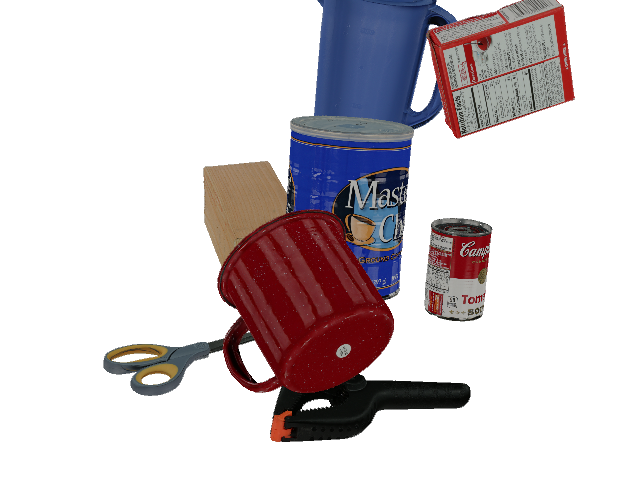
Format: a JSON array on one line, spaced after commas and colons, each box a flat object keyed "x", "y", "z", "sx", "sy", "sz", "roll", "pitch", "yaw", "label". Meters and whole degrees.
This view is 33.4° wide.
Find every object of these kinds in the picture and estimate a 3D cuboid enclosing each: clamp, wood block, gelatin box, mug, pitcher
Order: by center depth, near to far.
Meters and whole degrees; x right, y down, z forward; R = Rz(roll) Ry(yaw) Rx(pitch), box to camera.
[{"x": -0.015, "y": 0.049, "z": 0.675, "sx": 0.117, "sy": 0.081, "sz": 0.093, "roll": -42, "pitch": -34, "yaw": 14, "label": "mug"}, {"x": 0.122, "y": -0.118, "z": 0.720, "sx": 0.089, "sy": 0.073, "sz": 0.030, "roll": -18, "pitch": 37, "yaw": 1, "label": "gelatin box"}, {"x": 0.037, "y": 0.148, "z": 1.038, "sx": 0.165, "sy": 0.036, "sz": 0.209, "roll": 25, "pitch": 31, "yaw": 28, "label": "clamp"}, {"x": 0.065, "y": -0.186, "z": 1.287, "sx": 0.144, "sy": 0.243, "sz": 0.149, "roll": -4, "pitch": 28, "yaw": -23, "label": "pitcher"}, {"x": -0.084, "y": -0.015, "z": 1.331, "sx": 0.090, "sy": 0.090, "sz": 0.206, "roll": -6, "pitch": 29, "yaw": -15, "label": "wood block"}]

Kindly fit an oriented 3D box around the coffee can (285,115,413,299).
[{"x": 0.022, "y": -0.029, "z": 0.899, "sx": 0.103, "sy": 0.140, "sz": 0.103, "roll": 4, "pitch": 14, "yaw": -1, "label": "coffee can"}]

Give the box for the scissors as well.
[{"x": -0.133, "y": 0.131, "z": 1.161, "sx": 0.201, "sy": 0.016, "sz": 0.096, "roll": -4, "pitch": 28, "yaw": -22, "label": "scissors"}]

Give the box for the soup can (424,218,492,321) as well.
[{"x": 0.154, "y": 0.032, "z": 1.198, "sx": 0.068, "sy": 0.102, "sz": 0.068, "roll": 3, "pitch": 15, "yaw": -1, "label": "soup can"}]
